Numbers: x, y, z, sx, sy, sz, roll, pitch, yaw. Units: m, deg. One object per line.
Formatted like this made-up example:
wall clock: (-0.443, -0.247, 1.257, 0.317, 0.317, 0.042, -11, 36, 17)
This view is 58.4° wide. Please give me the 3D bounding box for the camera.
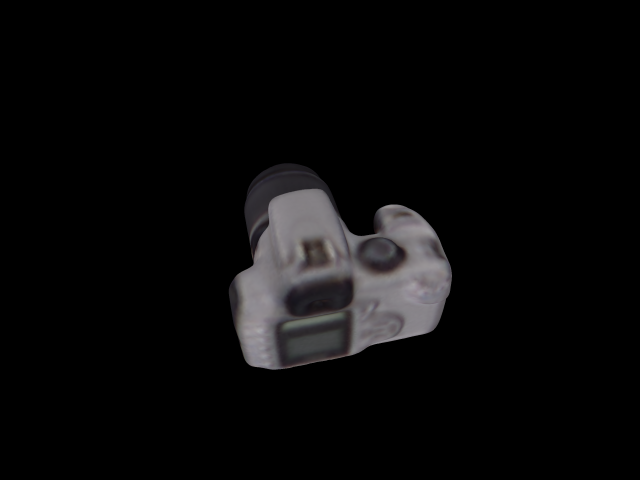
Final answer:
camera: (0.004, 0.001, 0.400, 0.143, 0.101, 0.136, -11, 50, -9)
